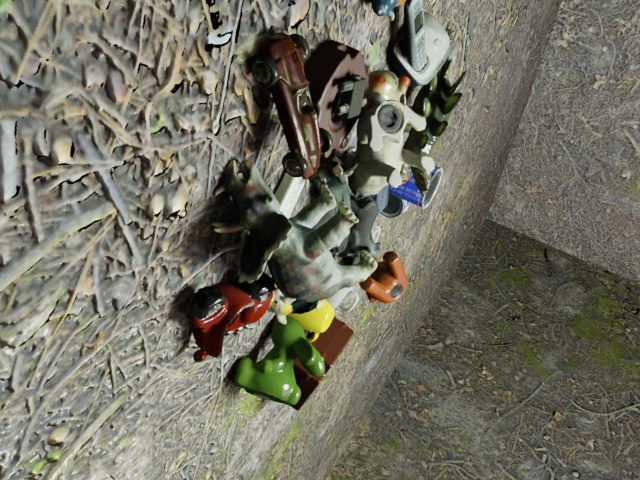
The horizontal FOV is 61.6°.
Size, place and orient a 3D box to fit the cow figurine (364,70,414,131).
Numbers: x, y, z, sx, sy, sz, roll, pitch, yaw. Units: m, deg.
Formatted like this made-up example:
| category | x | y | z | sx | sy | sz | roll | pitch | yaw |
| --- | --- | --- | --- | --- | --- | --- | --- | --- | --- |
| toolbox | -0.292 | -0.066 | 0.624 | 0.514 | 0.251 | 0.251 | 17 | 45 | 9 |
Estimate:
| category | x | y | z | sx | sy | sz | roll | pitch | yaw |
| --- | --- | --- | --- | --- | --- | --- | --- | --- | --- |
| cow figurine | 0.120 | -0.255 | 1.030 | 0.127 | 0.086 | 0.194 | -65 | 161 | -12 |

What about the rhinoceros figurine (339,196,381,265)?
| category | x | y | z | sx | sy | sz | roll | pitch | yaw |
| --- | --- | --- | --- | --- | --- | --- | --- | --- | --- |
| rhinoceros figurine | 0.087 | -0.009 | 1.200 | 0.073 | 0.112 | 0.190 | -33 | 137 | -57 |

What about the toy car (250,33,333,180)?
| category | x | y | z | sx | sy | sz | roll | pitch | yaw |
| --- | --- | --- | --- | --- | --- | --- | --- | --- | --- |
| toy car | -0.030 | -0.177 | 0.731 | 0.089 | 0.053 | 0.201 | -50 | 134 | -42 |

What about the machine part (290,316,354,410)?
| category | x | y | z | sx | sy | sz | roll | pitch | yaw |
| --- | --- | --- | --- | --- | --- | --- | --- | --- | --- |
| machine part | -0.016 | 0.286 | 1.278 | 0.201 | 0.087 | 0.201 | -45 | 170 | -50 |

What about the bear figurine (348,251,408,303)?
| category | x | y | z | sx | sy | sz | roll | pitch | yaw |
| --- | --- | --- | --- | --- | --- | --- | --- | --- | --- |
| bear figurine | 0.124 | 0.068 | 1.318 | 0.120 | 0.196 | 0.131 | -44 | 132 | -3 |

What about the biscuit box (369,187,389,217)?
| category | x | y | z | sx | sy | sz | roll | pitch | yaw |
| --- | --- | --- | --- | --- | --- | --- | --- | --- | --- |
| biscuit box | 0.117 | -0.137 | 1.188 | 0.063 | 0.059 | 0.202 | -48 | 155 | -31 |

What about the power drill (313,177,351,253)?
| category | x | y | z | sx | sy | sz | roll | pitch | yaw |
| --- | --- | --- | --- | --- | --- | --- | --- | --- | --- |
| power drill | -0.002 | -0.003 | 1.039 | 0.207 | 0.086 | 0.231 | -44 | 150 | -34 |

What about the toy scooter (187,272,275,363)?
| category | x | y | z | sx | sy | sz | roll | pitch | yaw |
| --- | --- | --- | --- | --- | --- | --- | --- | --- | --- |
| toy scooter | -0.148 | 0.123 | 0.852 | 0.184 | 0.075 | 0.135 | -17 | 131 | -59 |

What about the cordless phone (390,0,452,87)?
| category | x | y | z | sx | sy | sz | roll | pitch | yaw |
| --- | --- | --- | --- | --- | --- | --- | --- | --- | --- |
| cordless phone | 0.190 | -0.402 | 1.020 | 0.146 | 0.089 | 0.184 | -54 | 153 | -23 |

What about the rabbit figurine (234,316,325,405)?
| category | x | y | z | sx | sy | sz | roll | pitch | yaw |
| --- | --- | --- | --- | --- | --- | --- | --- | --- | --- |
| rabbit figurine | -0.075 | 0.233 | 1.084 | 0.121 | 0.159 | 0.170 | 57 | 46 | -55 |

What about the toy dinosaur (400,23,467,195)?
| category | x | y | z | sx | sy | sz | roll | pitch | yaw |
| --- | --- | --- | --- | --- | --- | --- | --- | --- | --- |
| toy dinosaur | 0.250 | -0.290 | 1.179 | 0.198 | 0.105 | 0.471 | 112 | -8 | -54 |

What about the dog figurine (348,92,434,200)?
| category | x | y | z | sx | sy | sz | roll | pitch | yaw |
| --- | --- | --- | --- | --- | --- | --- | --- | --- | --- |
| dog figurine | 0.091 | -0.163 | 0.961 | 0.121 | 0.191 | 0.172 | -14 | 96 | -26 |

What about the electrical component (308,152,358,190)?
| category | x | y | z | sx | sy | sz | roll | pitch | yaw |
| --- | --- | --- | --- | --- | --- | --- | --- | --- | --- |
| electrical component | 0.018 | -0.121 | 0.927 | 0.045 | 0.102 | 0.078 | 39 | 93 | -28 |

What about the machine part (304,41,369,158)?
| category | x | y | z | sx | sy | sz | roll | pitch | yaw |
| --- | --- | --- | --- | --- | --- | --- | --- | --- | --- |
| machine part | 0.018 | -0.221 | 0.858 | 0.179 | 0.056 | 0.179 | -49 | 154 | -35 |

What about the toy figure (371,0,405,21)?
| category | x | y | z | sx | sy | sz | roll | pitch | yaw |
| --- | --- | --- | --- | --- | --- | --- | --- | --- | --- |
| toy figure | 0.129 | -0.419 | 0.882 | 0.154 | 0.064 | 0.058 | -51 | -166 | -17 |

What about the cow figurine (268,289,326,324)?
| category | x | y | z | sx | sy | sz | roll | pitch | yaw |
| --- | --- | --- | --- | --- | --- | --- | --- | --- | --- |
| cow figurine | -0.054 | 0.115 | 1.032 | 0.167 | 0.098 | 0.068 | -24 | 143 | -59 |

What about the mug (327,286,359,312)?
| category | x | y | z | sx | sy | sz | roll | pitch | yaw |
| --- | --- | --- | --- | --- | --- | --- | --- | --- | --- |
| mug | 0.035 | 0.126 | 1.256 | 0.107 | 0.110 | 0.081 | -59 | 165 | 26 |

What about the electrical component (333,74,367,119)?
| category | x | y | z | sx | sy | sz | roll | pitch | yaw |
| --- | --- | --- | --- | --- | --- | --- | --- | --- | --- |
| electrical component | 0.050 | -0.222 | 0.827 | 0.094 | 0.021 | 0.063 | -33 | 141 | -53 |

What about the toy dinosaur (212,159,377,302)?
| category | x | y | z | sx | sy | sz | roll | pitch | yaw |
| --- | --- | --- | --- | --- | --- | --- | --- | --- | --- |
| toy dinosaur | -0.022 | 0.033 | 0.857 | 0.192 | 0.131 | 0.404 | -35 | 143 | -2 |
